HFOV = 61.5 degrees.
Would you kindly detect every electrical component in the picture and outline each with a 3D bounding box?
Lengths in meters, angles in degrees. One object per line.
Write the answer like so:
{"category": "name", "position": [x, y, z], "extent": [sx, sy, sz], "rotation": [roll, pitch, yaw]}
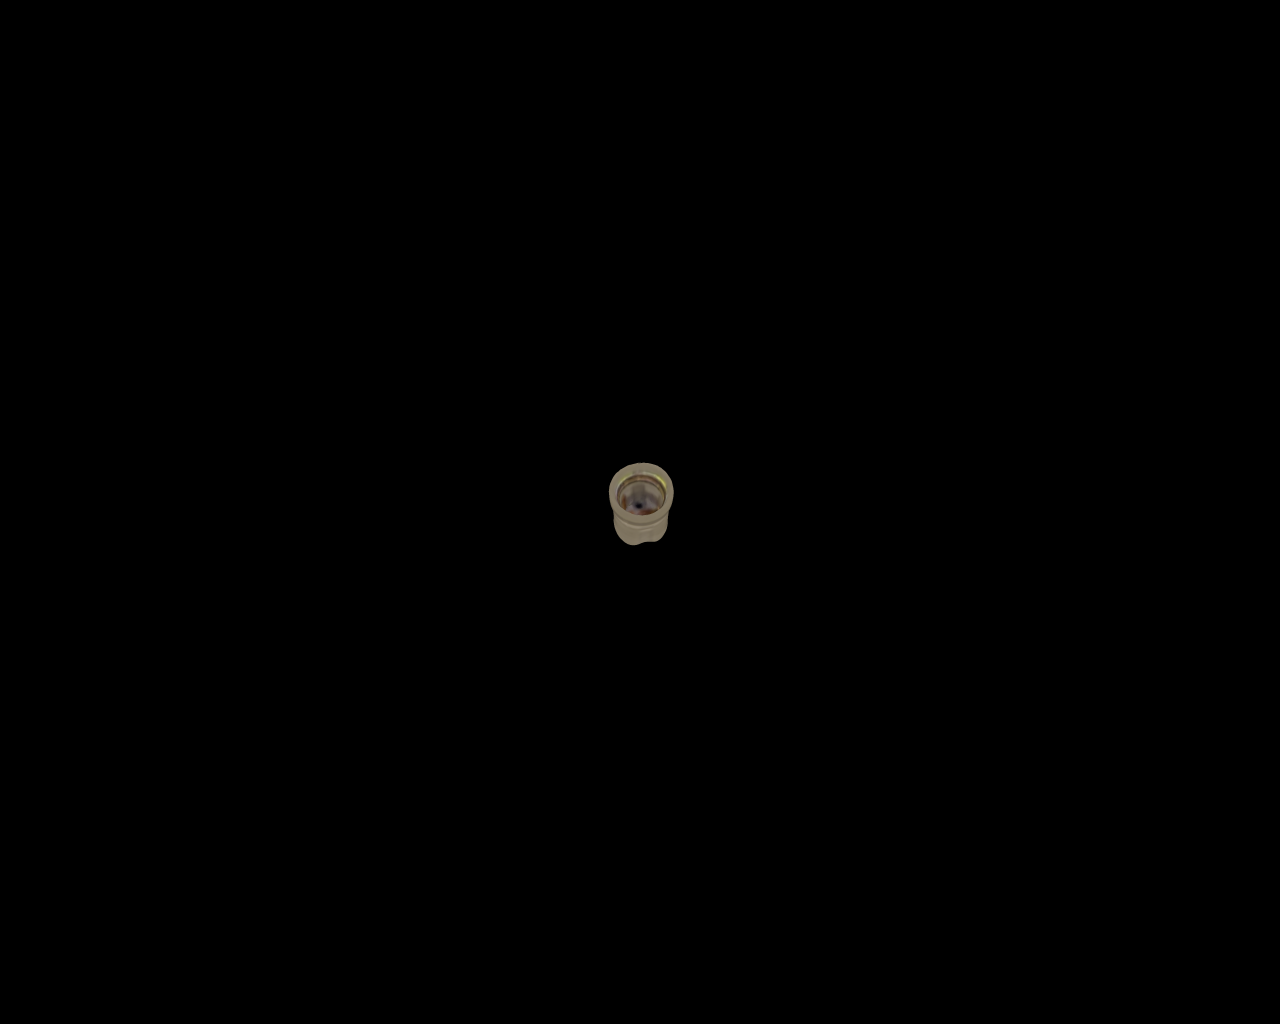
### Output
{"category": "electrical component", "position": [0.001, -0.003, 0.650], "extent": [0.040, 0.040, 0.046], "rotation": [0, -30, 0]}
